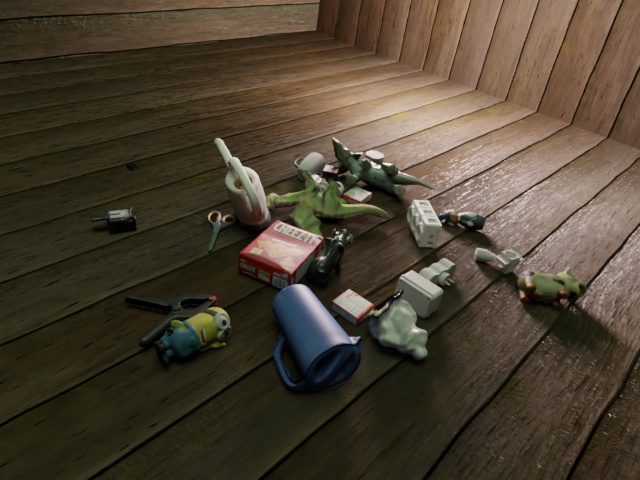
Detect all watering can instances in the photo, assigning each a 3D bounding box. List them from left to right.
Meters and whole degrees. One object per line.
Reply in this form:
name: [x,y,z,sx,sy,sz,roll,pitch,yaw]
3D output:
watering can: [-0.243,-0.168,1.600,0.104,0.219,0.354,-23,42,-13]

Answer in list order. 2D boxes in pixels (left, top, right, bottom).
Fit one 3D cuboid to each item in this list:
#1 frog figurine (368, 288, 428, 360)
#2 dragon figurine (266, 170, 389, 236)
frog figurine: [0.198,0.221,1.258,0.160,0.121,0.139,54,34,2]
dragon figurine: [0.005,-0.084,1.664,0.411,0.119,0.248,21,53,8]
